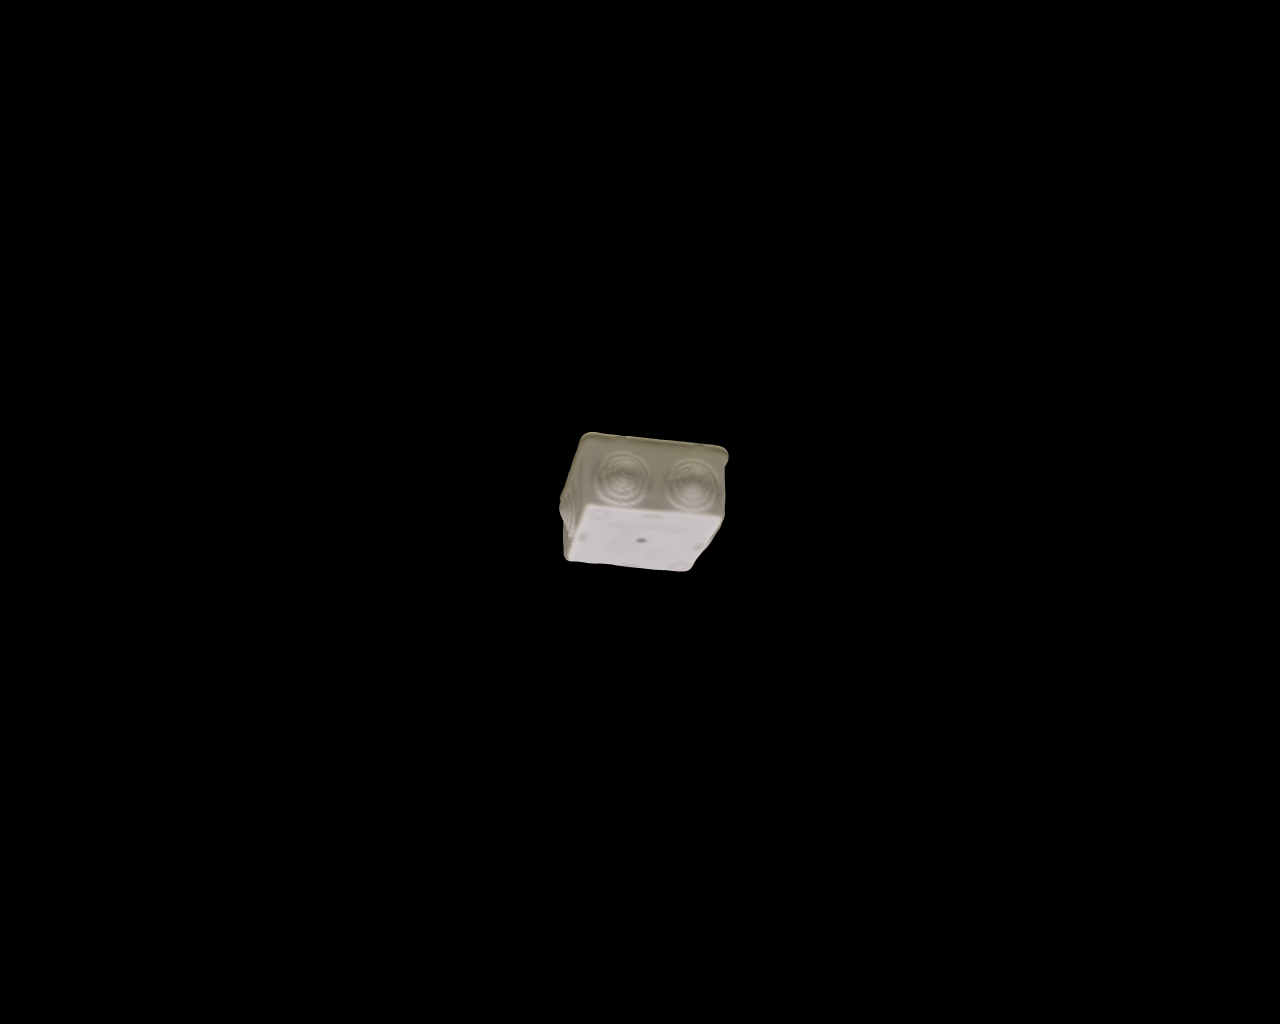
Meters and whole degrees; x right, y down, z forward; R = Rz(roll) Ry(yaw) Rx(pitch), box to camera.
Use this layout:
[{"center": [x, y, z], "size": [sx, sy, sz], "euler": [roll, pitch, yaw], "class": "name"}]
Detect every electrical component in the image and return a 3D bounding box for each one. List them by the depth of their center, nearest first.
[{"center": [0.001, -0.003, 0.650], "size": [0.100, 0.048, 0.099], "euler": [6, -28, -12], "class": "electrical component"}]
